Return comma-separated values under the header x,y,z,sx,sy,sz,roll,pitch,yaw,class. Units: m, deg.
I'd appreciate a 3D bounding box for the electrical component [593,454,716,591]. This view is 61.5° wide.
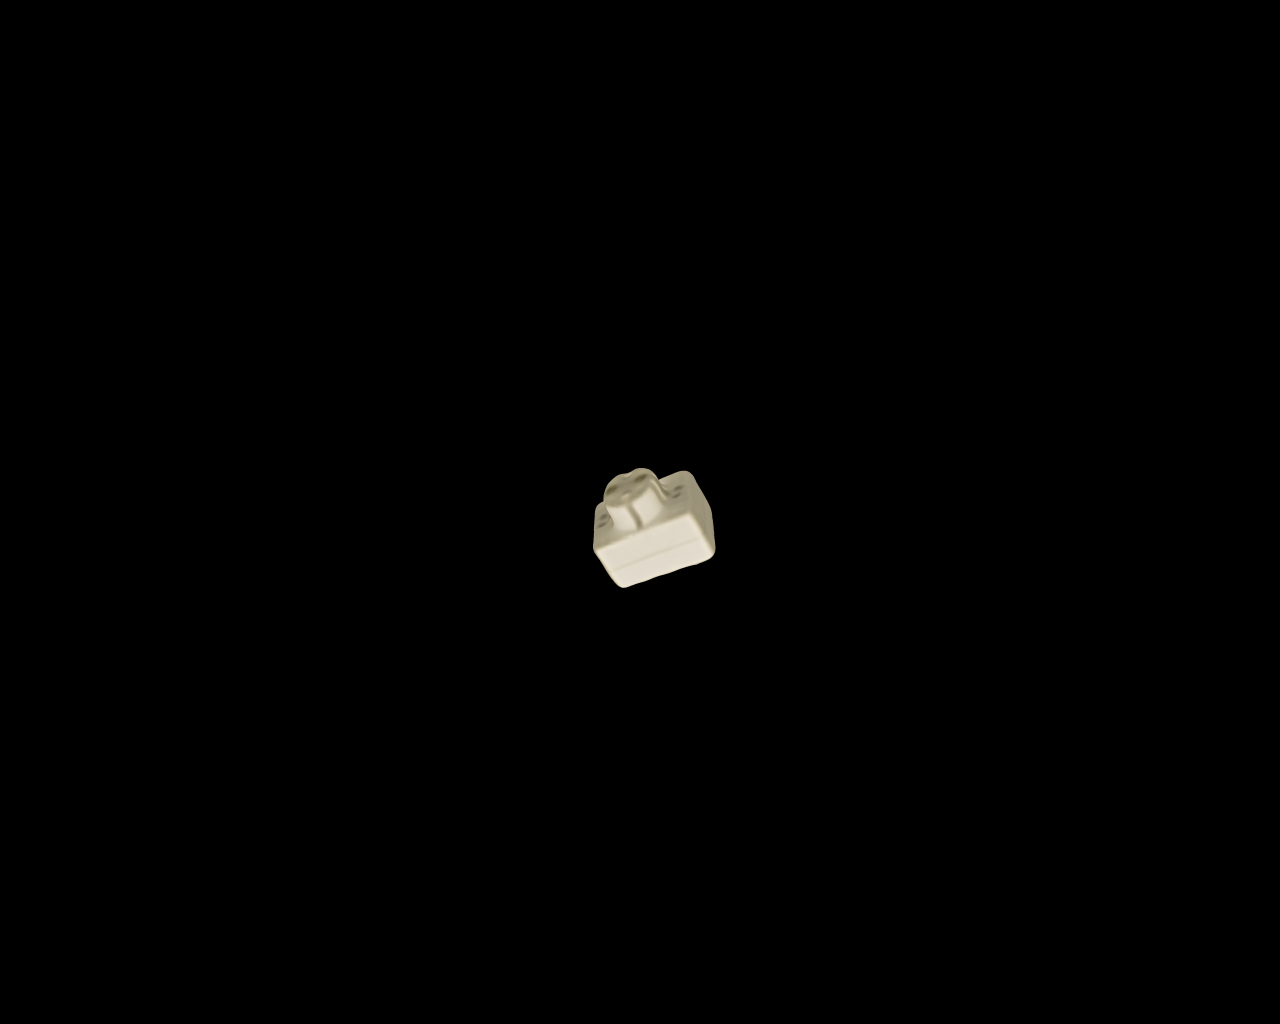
x,y,z,sx,sy,sz,roll,pitch,yaw,class
0.001,-0.003,0.650,0.065,0.076,0.047,-21,34,15,electrical component
